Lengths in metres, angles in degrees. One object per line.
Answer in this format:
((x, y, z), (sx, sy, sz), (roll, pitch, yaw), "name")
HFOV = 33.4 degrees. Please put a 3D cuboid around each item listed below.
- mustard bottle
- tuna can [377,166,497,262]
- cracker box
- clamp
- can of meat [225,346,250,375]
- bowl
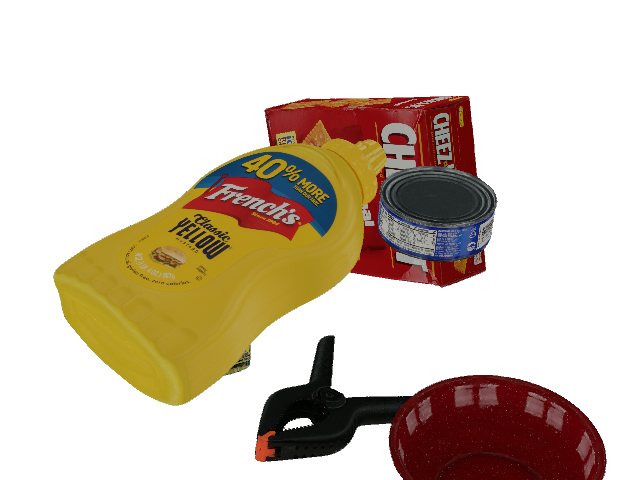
((-0.035, -0.001, 0.555), (0.096, 0.058, 0.191), (31, 52, 33), "mustard bottle")
((0.085, -0.020, 0.786), (0.086, 0.034, 0.086), (2, 32, -1), "tuna can")
((0.047, -0.051, 1.015), (0.071, 0.164, 0.214), (-20, 18, -39), "cracker box")
((0.018, 0.170, 1.068), (0.165, 0.036, 0.209), (22, 30, 27), "clamp")
((-0.127, 0.108, 1.211), (0.101, 0.084, 0.058), (-9, 18, -35), "can of meat")
((0.132, 0.174, 0.815), (0.162, 0.055, 0.162), (0, 33, 0), "bowl")
